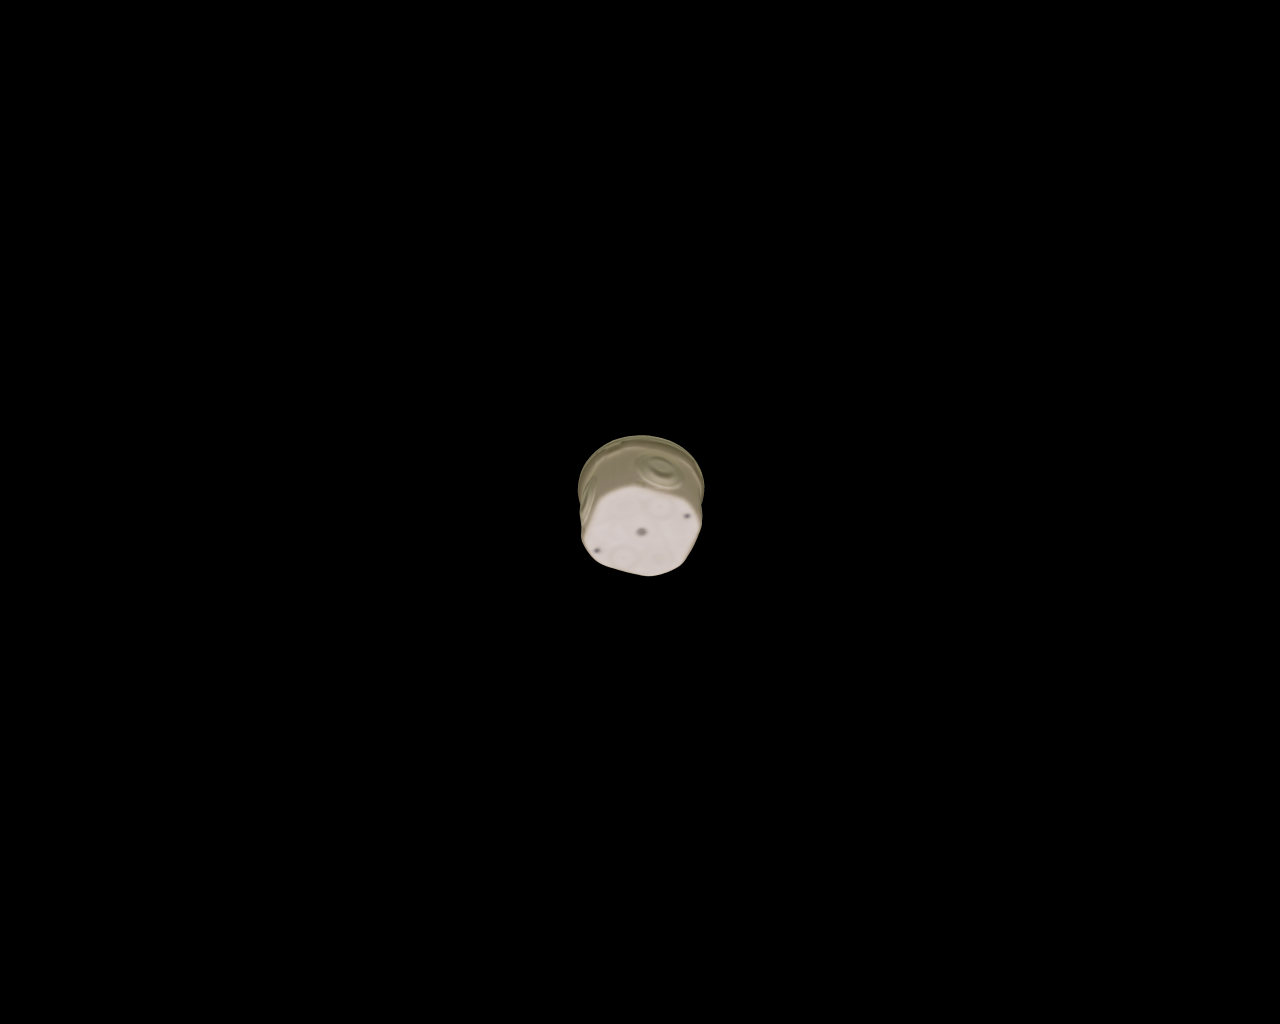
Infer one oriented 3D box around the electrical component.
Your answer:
[{"bbox_3d":[0.001,-0.003,0.650,0.080,0.080,0.051,0,37,0],"label":"electrical component"}]
